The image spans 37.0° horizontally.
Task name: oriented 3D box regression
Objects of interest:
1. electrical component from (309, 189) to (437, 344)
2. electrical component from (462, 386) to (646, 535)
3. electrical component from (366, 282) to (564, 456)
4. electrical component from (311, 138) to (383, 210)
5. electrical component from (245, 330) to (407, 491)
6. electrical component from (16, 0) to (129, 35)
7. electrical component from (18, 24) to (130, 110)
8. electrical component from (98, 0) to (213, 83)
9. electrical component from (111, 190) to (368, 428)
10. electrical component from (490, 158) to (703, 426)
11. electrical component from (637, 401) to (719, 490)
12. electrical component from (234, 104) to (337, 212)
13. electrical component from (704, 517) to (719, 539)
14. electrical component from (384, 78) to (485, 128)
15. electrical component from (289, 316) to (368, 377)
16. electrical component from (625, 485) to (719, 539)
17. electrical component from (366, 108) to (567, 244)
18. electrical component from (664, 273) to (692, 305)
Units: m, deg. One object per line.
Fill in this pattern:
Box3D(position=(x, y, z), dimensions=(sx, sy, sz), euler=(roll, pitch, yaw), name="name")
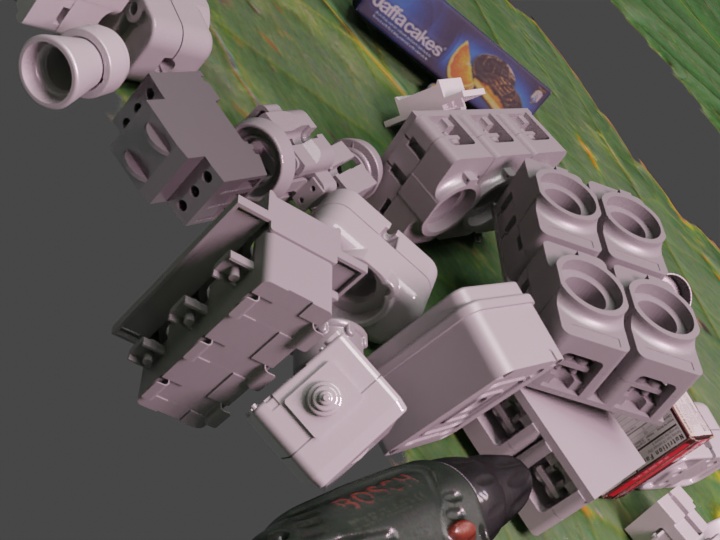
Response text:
Box3D(position=(0.000, 0.000, 0.718), dimensions=(0.095, 0.054, 0.059), euler=(41, 32, -9), name="electrical component")
Box3D(position=(0.113, 0.095, 0.739), dimensions=(0.089, 0.062, 0.150), euler=(-11, 64, -54), name="electrical component")
Box3D(position=(0.057, 0.060, 0.664), dimensions=(0.078, 0.113, 0.057), euler=(-4, 61, -51), name="electrical component")
Box3D(position=(-0.015, -0.068, 0.785), dimensions=(0.066, 0.048, 0.055), euler=(50, 39, 4), name="electrical component")
Box3D(position=(-0.017, 0.077, 0.565), dimensions=(0.062, 0.096, 0.061), euler=(-41, 87, -13), name="electrical component")
Box3D(position=(-0.179, -0.197, 0.690), dimensions=(0.056, 0.089, 0.050), euler=(7, 50, -46), name="electrical component")
Box3D(position=(-0.174, -0.126, 0.660), dimensions=(0.045, 0.045, 0.055), euler=(48, 32, 2), name="electrical component")
Box3D(position=(-0.144, -0.174, 0.740), dimensions=(0.059, 0.054, 0.095), euler=(4, 52, -48), name="electrical component")
Box3D(position=(-0.065, 0.025, 0.552), dimensions=(0.079, 0.121, 0.063), euler=(29, 39, -27), name="electrical component")
Box3D(position=(0.162, 0.007, 0.751), dimensions=(0.105, 0.060, 0.186), euler=(18, 38, -16), name="electrical component")
Box3D(position=(0.248, 0.136, 0.859), dimensions=(0.095, 0.054, 0.059), euler=(8, 49, -45), name="electrical component")
Box3D(position=(-0.059, -0.075, 0.729), dimensions=(0.078, 0.058, 0.057), euler=(54, 30, 9), name="electrical component")
Box3D(position=(0.280, 0.219, 0.816), dimensions=(0.045, 0.045, 0.055), euler=(6, 50, -46), name="electrical component")
Box3D(position=(0.068, -0.127, 0.923), dimensions=(0.042, 0.081, 0.063), euler=(-18, 92, -55), name="electrical component")
Box3D(position=(-0.019, 0.062, 0.639), dimensions=(0.048, 0.048, 0.062), euler=(24, 48, -33), name="electrical component")
Box3D(position=(0.233, 0.195, 0.786), dimensions=(0.055, 0.048, 0.066), euler=(50, 32, 20), name="electrical component")
Box3D(position=(0.084, -0.072, 0.842), dimensions=(0.150, 0.089, 0.061), euler=(-10, 55, -47), name="electrical component")
Box3D(position=(0.244, 0.027, 0.968), dimensions=(0.079, 0.077, 0.044), euler=(-11, 94, -13), name="electrical component")
